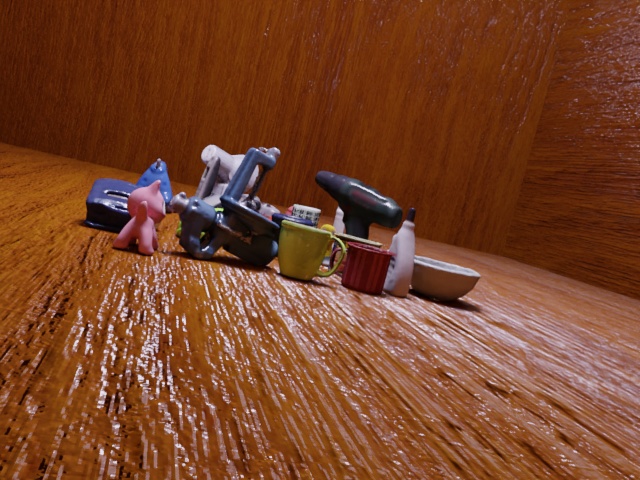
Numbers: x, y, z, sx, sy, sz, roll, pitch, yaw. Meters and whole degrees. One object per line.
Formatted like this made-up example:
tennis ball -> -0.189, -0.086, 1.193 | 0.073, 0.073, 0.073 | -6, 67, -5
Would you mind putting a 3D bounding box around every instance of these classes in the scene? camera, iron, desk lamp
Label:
camera -> -0.202, -0.081, 1.665 | 0.144, 0.101, 0.136 | 11, 6, -28
iron -> -0.463, -0.162, 1.629 | 0.119, 0.141, 0.258 | 12, 5, -14
desk lamp -> -0.297, -0.167, 1.710 | 0.117, 0.213, 0.204 | 18, 7, 37

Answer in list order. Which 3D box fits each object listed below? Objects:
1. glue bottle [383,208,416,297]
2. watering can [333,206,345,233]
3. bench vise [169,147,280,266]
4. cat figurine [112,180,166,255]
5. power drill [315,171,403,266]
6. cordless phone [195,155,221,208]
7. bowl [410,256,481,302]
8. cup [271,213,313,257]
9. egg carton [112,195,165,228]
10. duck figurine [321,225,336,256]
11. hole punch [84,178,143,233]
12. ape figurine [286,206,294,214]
glue bottle -> 0.161, 0.021, 1.124 | 0.037, 0.173, 0.078 | 11, 6, -23
watering can -> 0.092, -0.061, 1.696 | 0.101, 0.194, 0.172 | 12, 5, -15
bench vise -> -0.148, -0.068, 1.011 | 0.121, 0.220, 0.208 | 18, 7, 40
cat figurine -> -0.292, -0.044, 0.951 | 0.067, 0.118, 0.127 | 12, 5, -13
power drill -> 0.065, -0.036, 1.289 | 0.228, 0.208, 0.076 | 16, 6, 28
cordless phone -> -0.291, -0.131, 1.503 | 0.094, 0.185, 0.147 | 10, 6, -31
bowl -> 0.246, 0.085, 1.201 | 0.167, 0.075, 0.167 | 14, 5, -1
cup -> -0.061, -0.004, 1.239 | 0.091, 0.095, 0.118 | 17, 6, 31
egg carton -> -0.394, -0.069, 1.212 | 0.108, 0.069, 0.149 | 9, 7, -41
duck figurine -> 0.013, 0.005, 1.388 | 0.077, 0.086, 0.104 | 13, 5, -4
hole punch -> -0.382, -0.065, 1.083 | 0.109, 0.091, 0.101 | 12, 6, -17
ape figurine -> -0.093, -0.060, 1.768 | 0.077, 0.092, 0.076 | 17, 6, 32
